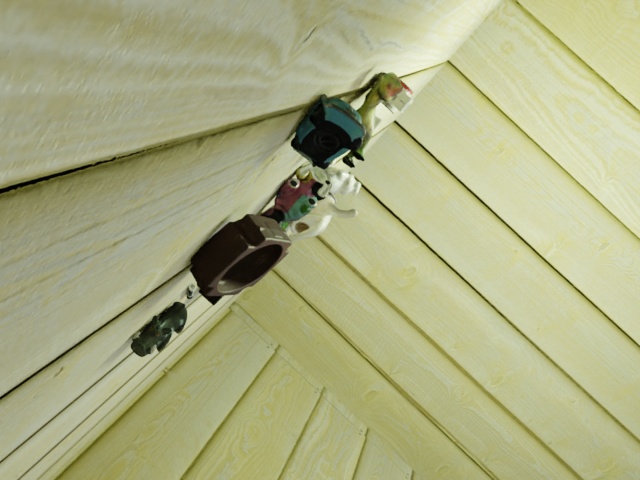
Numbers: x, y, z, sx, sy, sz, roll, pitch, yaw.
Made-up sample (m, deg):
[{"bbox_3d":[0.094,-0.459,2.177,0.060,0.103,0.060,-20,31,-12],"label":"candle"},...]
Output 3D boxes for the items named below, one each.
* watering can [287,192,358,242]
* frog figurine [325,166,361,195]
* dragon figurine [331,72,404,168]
[{"bbox_3d":[0.006,-0.092,1.835,0.344,0.102,0.230,-19,-150,30],"label":"watering can"},{"bbox_3d":[0.063,-0.210,1.913,0.135,0.160,0.125,-48,177,42],"label":"frog figurine"},{"bbox_3d":[0.115,-0.323,1.341,0.244,0.122,0.409,-55,-170,-7],"label":"dragon figurine"}]
